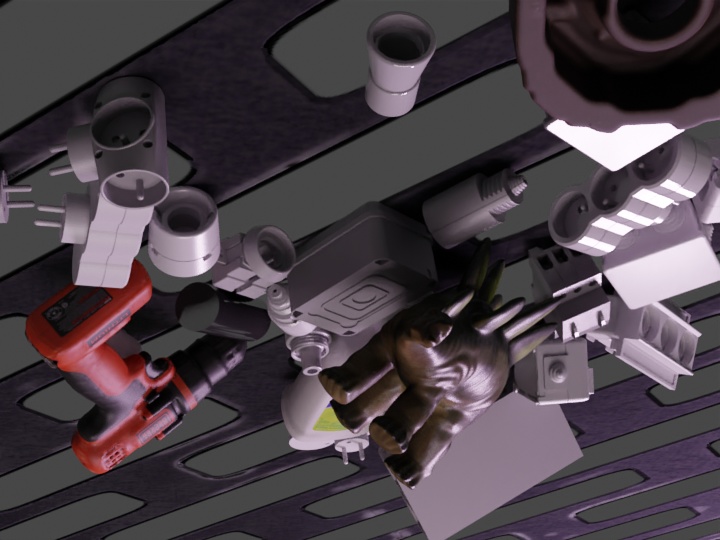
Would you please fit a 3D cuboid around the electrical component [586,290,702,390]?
[{"bbox_3d":[0.276,0.062,1.050,0.063,0.078,0.121,4,163,42],"label":"electrical component"}]

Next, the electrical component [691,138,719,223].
[{"bbox_3d":[0.313,-0.072,0.857,0.089,0.050,0.055,-6,149,-3],"label":"electrical component"}]

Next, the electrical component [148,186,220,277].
[{"bbox_3d":[-0.133,-0.030,0.815,0.055,0.055,0.047,-2,145,-10],"label":"electrical component"}]

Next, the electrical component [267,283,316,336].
[{"bbox_3d":[-0.062,0.030,0.936,0.040,0.040,0.078,-14,158,10],"label":"electrical component"}]

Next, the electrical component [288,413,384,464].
[{"bbox_3d":[-0.011,0.172,1.160,0.138,0.073,0.052,-16,148,13],"label":"electrical component"}]

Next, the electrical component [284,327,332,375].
[{"bbox_3d":[-0.047,0.065,0.984,0.043,0.062,0.043,-6,149,-4],"label":"electrical component"}]

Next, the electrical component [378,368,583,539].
[{"bbox_3d":[0.126,0.191,1.139,0.186,0.060,0.105,-29,106,-7],"label":"electrical component"}]

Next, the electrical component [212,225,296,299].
[{"bbox_3d":[-0.085,-0.008,0.873,0.066,0.048,0.055,20,146,-39],"label":"electrical component"}]

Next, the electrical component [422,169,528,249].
[{"bbox_3d":[0.094,-0.053,0.843,0.081,0.043,0.043,-27,144,27],"label":"electrical component"}]

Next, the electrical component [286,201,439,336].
[{"bbox_3d":[0.000,0.000,0.893,0.113,0.057,0.078,-32,142,33],"label":"electrical component"}]

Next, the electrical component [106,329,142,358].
[{"bbox_3d":[-0.230,0.067,0.960,0.043,0.043,0.081,-18,148,16],"label":"electrical component"}]

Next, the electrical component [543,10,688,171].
[{"bbox_3d":[0.182,-0.123,0.743,0.100,0.048,0.100,23,137,-40],"label":"electrical component"}]

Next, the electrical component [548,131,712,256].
[{"bbox_3d":[0.224,-0.058,0.857,0.074,0.052,0.138,15,142,-34],"label":"electrical component"}]

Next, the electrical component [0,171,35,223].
[{"bbox_3d":[-0.266,-0.051,0.749,0.074,0.052,0.138,-2,149,-11],"label":"electrical component"}]

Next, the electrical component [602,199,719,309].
[{"bbox_3d":[0.261,-0.016,0.939,0.100,0.048,0.100,-21,147,20],"label":"electrical component"}]

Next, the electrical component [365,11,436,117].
[{"bbox_3d":[0.023,-0.130,0.701,0.044,0.044,0.065,-4,153,-8],"label":"electrical component"}]

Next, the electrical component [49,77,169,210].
[{"bbox_3d":[-0.165,-0.079,0.702,0.079,0.077,0.044,-12,149,4],"label":"electrical component"}]

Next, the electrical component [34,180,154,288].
[{"bbox_3d":[-0.199,-0.037,0.787,0.074,0.052,0.138,5,147,-22],"label":"electrical component"}]

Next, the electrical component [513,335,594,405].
[{"bbox_3d":[0.191,0.095,1.055,0.061,0.061,0.096,-4,-177,-8],"label":"electrical component"}]
